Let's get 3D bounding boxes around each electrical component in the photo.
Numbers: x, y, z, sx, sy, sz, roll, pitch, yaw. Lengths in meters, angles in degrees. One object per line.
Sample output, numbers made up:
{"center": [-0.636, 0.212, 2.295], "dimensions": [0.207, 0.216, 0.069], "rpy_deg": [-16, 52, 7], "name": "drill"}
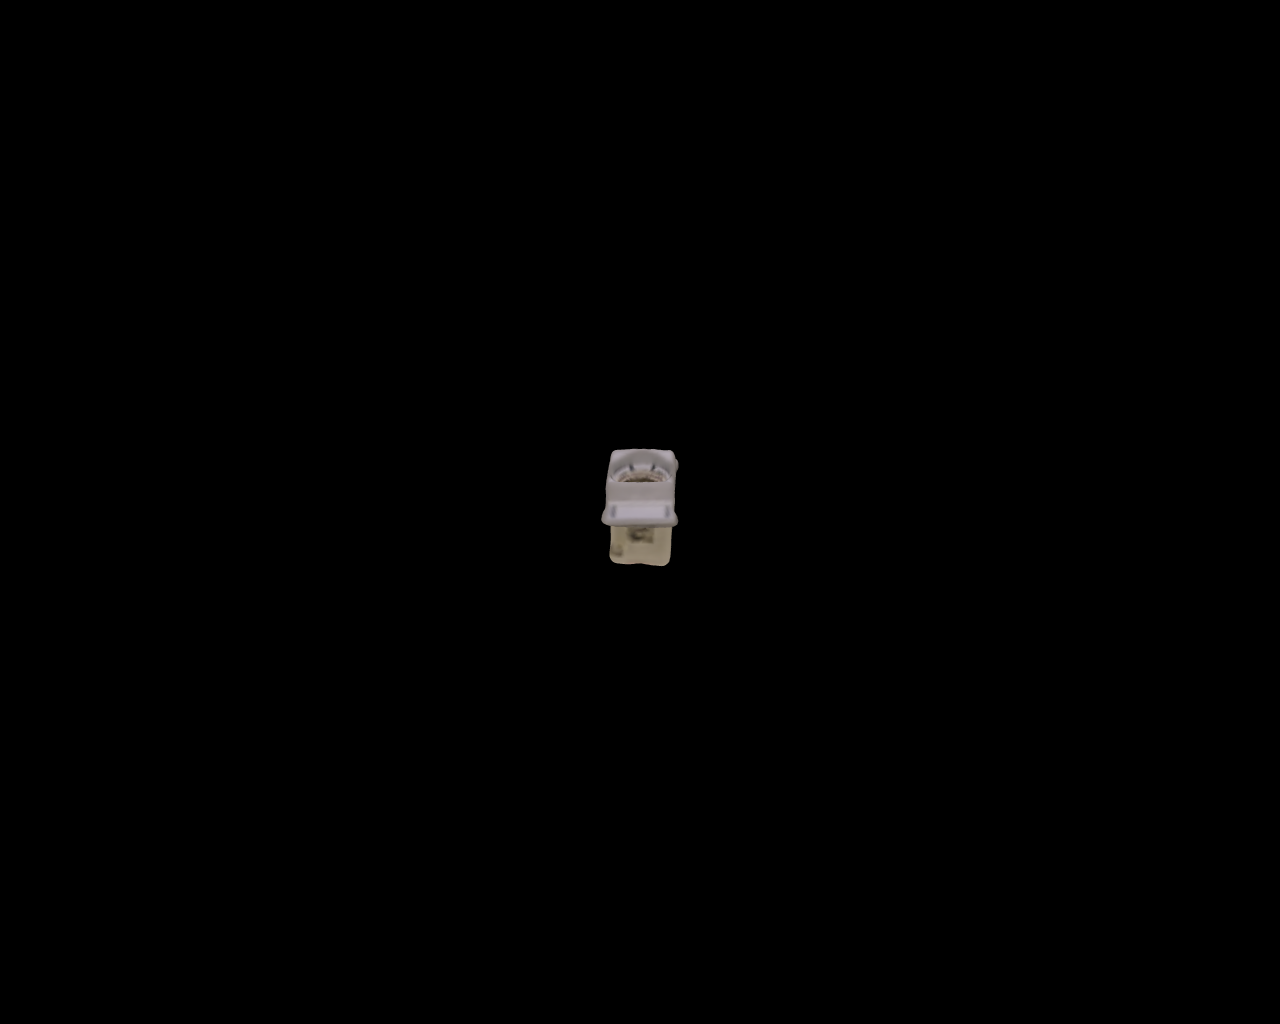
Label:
{"center": [0.001, -0.003, 0.650], "dimensions": [0.042, 0.063, 0.081], "rpy_deg": [2, 31, 3], "name": "electrical component"}
